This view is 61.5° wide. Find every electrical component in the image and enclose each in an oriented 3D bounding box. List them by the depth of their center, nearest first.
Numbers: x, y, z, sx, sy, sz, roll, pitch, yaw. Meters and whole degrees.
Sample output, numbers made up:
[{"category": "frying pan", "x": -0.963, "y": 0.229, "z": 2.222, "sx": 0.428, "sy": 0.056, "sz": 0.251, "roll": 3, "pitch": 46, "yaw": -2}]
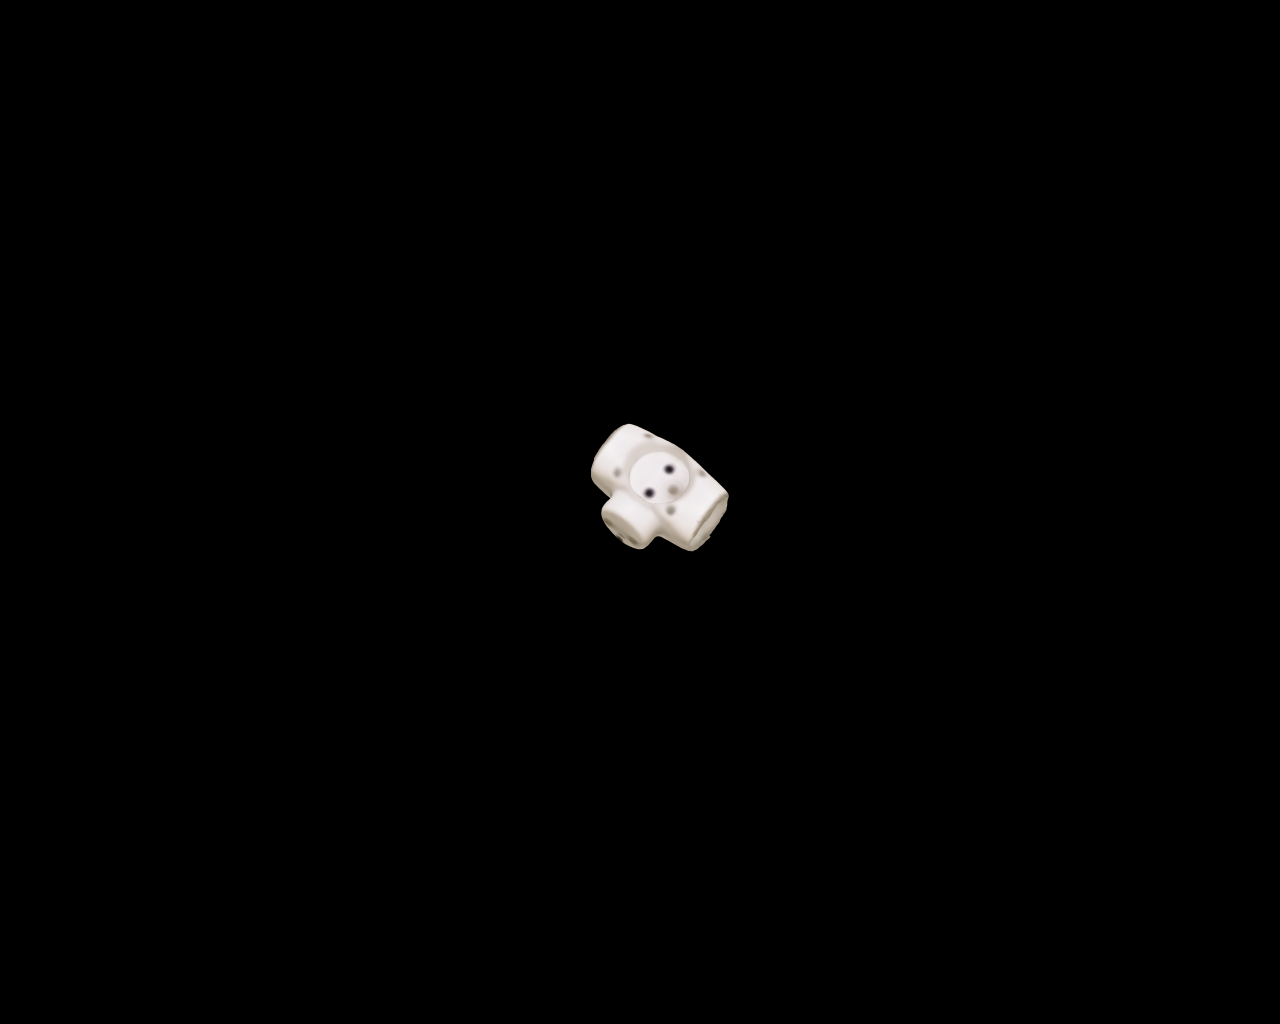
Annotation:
[{"category": "electrical component", "x": 0.001, "y": -0.003, "z": 0.650, "sx": 0.077, "sy": 0.079, "sz": 0.044, "roll": 37, "pitch": -19, "yaw": 15}]
